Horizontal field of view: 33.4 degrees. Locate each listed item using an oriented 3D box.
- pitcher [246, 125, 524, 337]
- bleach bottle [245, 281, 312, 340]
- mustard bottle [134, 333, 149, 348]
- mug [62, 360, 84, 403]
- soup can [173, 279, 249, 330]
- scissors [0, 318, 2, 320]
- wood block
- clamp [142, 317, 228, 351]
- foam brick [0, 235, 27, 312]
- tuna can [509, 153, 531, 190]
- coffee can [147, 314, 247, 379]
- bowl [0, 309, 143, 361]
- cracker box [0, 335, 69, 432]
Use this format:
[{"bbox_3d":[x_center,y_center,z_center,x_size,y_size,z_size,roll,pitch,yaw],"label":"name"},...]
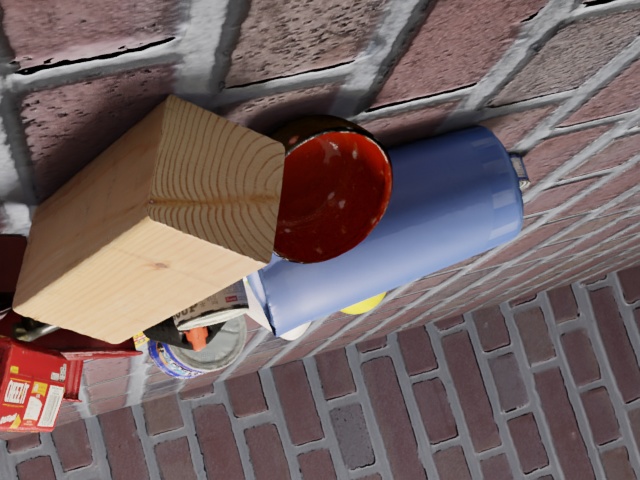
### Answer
[{"bbox_3d":[0.047,-0.013,0.941,0.242,0.145,0.149,-18,-149,-8],"label":"pitcher"},{"bbox_3d":[-0.043,0.053,1.234,0.068,0.102,0.251,-57,179,-14],"label":"bleach bottle"},{"bbox_3d":[-0.234,0.098,1.276,0.096,0.058,0.192,-16,171,-12],"label":"mustard bottle"},{"bbox_3d":[-0.338,0.148,1.279,0.117,0.081,0.093,6,170,1],"label":"mug"},{"bbox_3d":[-0.106,0.021,0.934,0.068,0.102,0.068,-16,170,-3],"label":"soup can"},{"bbox_3d":[-0.307,0.069,1.123,0.202,0.016,0.096,-19,168,15],"label":"scissors"},{"bbox_3d":[-0.122,-0.005,0.730,0.090,0.090,0.207,22,149,-30],"label":"wood block"},{"bbox_3d":[-0.155,0.069,1.105,0.164,0.036,0.210,-13,-162,-7],"label":"clamp"},{"bbox_3d":[-0.272,0.028,0.849,0.053,0.051,0.078,-21,169,27],"label":"foam brick"},{"bbox_3d":[0.178,-0.062,1.136,0.086,0.034,0.086,-16,170,-3],"label":"tuna can"},{"bbox_3d":[-0.161,0.124,1.378,0.102,0.103,0.140,-13,173,-21],"label":"coffee can"},{"bbox_3d":[-0.258,0.092,1.068,0.162,0.055,0.162,-2,172,-1],"label":"bowl"},{"bbox_3d":[-0.323,0.094,0.838,0.214,0.072,0.164,13,170,5],"label":"cracker box"}]
